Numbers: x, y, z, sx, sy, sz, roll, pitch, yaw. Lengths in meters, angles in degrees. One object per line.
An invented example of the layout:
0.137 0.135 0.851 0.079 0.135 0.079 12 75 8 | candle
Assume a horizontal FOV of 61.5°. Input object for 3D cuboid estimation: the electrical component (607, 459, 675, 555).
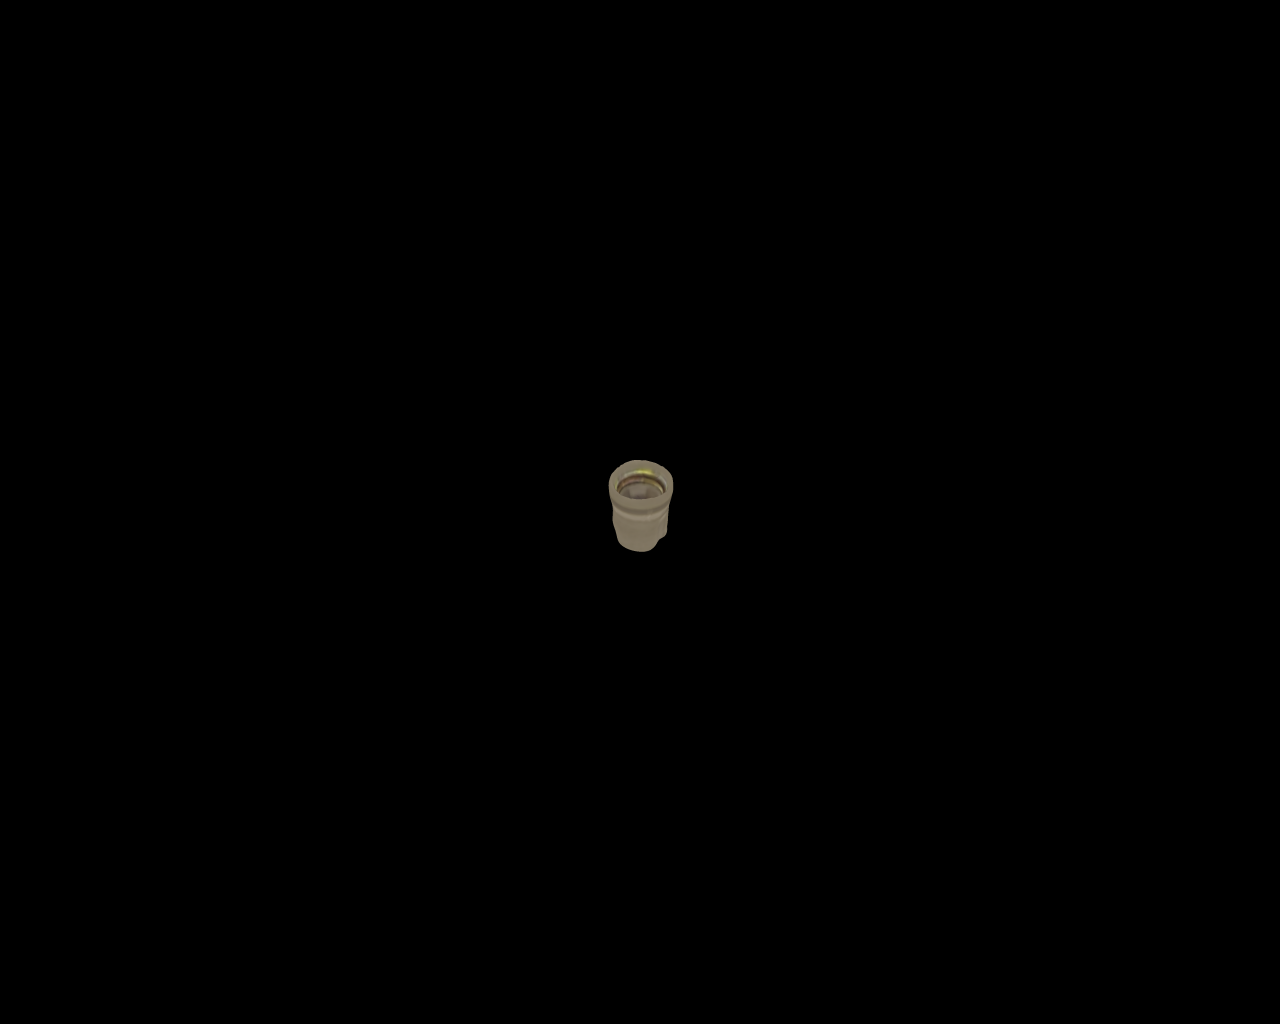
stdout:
0.001 -0.003 0.650 0.040 0.046 0.040 0 41 0 | electrical component
